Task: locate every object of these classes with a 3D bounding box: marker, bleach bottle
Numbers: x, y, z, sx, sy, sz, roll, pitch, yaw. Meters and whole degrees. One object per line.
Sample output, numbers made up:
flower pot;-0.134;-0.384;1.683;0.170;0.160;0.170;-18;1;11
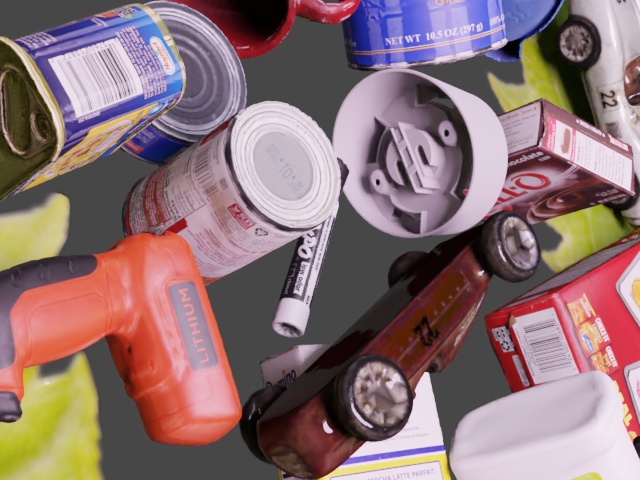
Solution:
marker;-0.004;0.001;0.622;0.020;0.020;0.121;33;54;-26
bleach bottle;0.171;0.202;0.621;0.251;0.103;0.068;60;24;-17

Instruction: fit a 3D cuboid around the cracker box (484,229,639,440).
cracker box;0.222;0.088;0.743;0.213;0.072;0.164;-22;90;-44

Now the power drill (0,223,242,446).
power drill;-0.123;0.069;0.453;0.187;0.057;0.184;-6;74;-48

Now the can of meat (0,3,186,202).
can of meat;-0.122;-0.062;0.493;0.083;0.102;0.057;-31;94;-45

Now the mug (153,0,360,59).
mug;-0.030;-0.159;0.609;0.117;0.093;0.081;24;46;8

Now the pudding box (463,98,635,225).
pudding box;0.131;-0.045;0.691;0.089;0.114;0.039;20;65;-33

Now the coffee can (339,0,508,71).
coffee can;0.056;-0.184;0.655;0.102;0.103;0.140;-27;114;-43

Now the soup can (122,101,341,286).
soup can;-0.046;-0.021;0.538;0.068;0.102;0.068;16;62;-34

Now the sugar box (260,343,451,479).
sugar box;0.027;0.144;0.574;0.093;0.048;0.176;2;68;-38

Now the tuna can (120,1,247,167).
tuna can;-0.082;-0.085;0.580;0.086;0.034;0.086;17;63;-35

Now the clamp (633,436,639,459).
clamp;0.271;0.154;0.689;0.164;0.036;0.210;-47;118;-37

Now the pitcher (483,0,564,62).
pitcher;0.153;-0.257;0.783;0.145;0.149;0.242;36;45;5

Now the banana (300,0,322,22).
banana;-0.042;-0.236;0.674;0.197;0.037;0.069;51;48;-12
